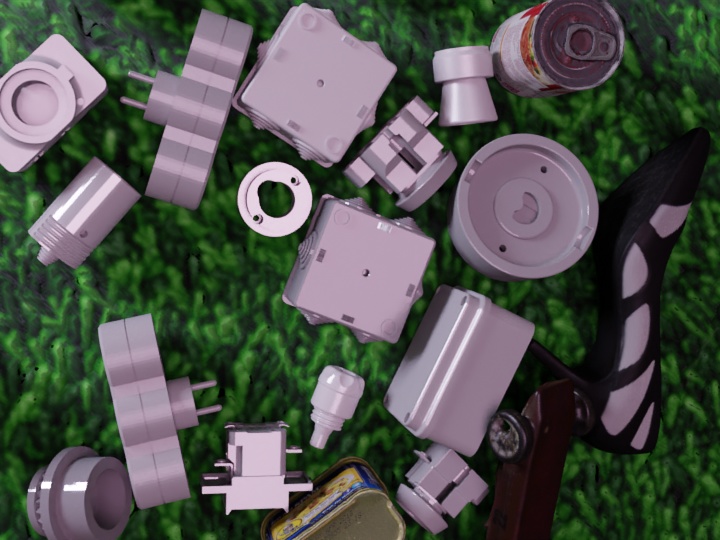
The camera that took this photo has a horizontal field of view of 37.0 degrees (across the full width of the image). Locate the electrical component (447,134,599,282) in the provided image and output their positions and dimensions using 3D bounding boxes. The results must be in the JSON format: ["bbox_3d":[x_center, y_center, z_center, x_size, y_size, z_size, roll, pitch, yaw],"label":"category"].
[{"bbox_3d":[0.117,-0.042,0.810,0.108,0.060,0.108,2,80,-11],"label":"electrical component"}]

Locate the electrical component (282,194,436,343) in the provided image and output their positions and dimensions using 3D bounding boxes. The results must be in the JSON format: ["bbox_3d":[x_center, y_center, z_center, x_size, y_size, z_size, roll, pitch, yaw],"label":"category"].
[{"bbox_3d":[0.000,0.000,0.801,0.100,0.048,0.099,21,91,-13],"label":"electrical component"}]

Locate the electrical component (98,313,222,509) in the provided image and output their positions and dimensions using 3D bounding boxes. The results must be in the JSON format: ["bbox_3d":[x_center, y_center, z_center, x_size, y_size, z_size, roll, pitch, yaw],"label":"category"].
[{"bbox_3d":[-0.138,0.099,0.781,0.074,0.052,0.138,-12,97,-10],"label":"electrical component"}]

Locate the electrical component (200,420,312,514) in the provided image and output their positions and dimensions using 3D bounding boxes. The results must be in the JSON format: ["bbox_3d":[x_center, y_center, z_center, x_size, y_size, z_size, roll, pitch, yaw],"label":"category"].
[{"bbox_3d":[-0.078,0.145,0.803,0.081,0.042,0.063,0,92,-12],"label":"electrical component"}]

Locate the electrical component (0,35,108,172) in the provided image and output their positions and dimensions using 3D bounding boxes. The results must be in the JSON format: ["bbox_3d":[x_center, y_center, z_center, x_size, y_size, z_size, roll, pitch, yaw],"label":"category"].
[{"bbox_3d":[-0.223,-0.114,0.743,0.089,0.056,0.050,-45,102,-4],"label":"electrical component"}]

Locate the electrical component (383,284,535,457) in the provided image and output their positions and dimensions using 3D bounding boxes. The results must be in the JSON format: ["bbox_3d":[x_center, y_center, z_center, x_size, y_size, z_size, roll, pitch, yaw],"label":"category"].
[{"bbox_3d":[0.072,0.073,0.807,0.057,0.078,0.113,26,90,-15],"label":"electrical component"}]

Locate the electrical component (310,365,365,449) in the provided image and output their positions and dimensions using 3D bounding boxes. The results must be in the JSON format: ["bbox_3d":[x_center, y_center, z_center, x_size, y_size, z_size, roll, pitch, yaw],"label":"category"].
[{"bbox_3d":[-0.022,0.105,0.814,0.035,0.035,0.061,21,93,-12],"label":"electrical component"}]

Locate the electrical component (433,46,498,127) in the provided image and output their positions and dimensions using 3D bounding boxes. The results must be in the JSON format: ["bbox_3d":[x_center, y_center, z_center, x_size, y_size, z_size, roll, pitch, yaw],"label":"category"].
[{"bbox_3d":[0.079,-0.137,0.806,0.045,0.045,0.055,-7,96,-10],"label":"electrical component"}]

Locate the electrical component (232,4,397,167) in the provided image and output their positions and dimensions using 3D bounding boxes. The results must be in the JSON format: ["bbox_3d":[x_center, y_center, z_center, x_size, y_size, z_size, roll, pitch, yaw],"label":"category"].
[{"bbox_3d":[-0.032,-0.134,0.782,0.100,0.048,0.099,33,88,-13],"label":"electrical component"}]

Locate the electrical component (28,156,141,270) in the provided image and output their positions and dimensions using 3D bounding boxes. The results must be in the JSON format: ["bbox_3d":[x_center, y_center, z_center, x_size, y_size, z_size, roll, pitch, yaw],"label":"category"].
[{"bbox_3d":[-0.198,-0.036,0.761,0.043,0.043,0.081,41,87,-12],"label":"electrical component"}]

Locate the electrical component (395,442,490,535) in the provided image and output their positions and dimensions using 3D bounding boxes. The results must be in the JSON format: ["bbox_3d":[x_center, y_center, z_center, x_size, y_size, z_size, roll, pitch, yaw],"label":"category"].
[{"bbox_3d":[0.060,0.170,0.831,0.066,0.048,0.055,46,78,-12],"label":"electrical component"}]

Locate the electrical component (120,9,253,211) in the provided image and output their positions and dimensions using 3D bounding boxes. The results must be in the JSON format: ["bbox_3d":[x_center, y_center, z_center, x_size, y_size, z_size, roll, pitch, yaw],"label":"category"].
[{"bbox_3d":[-0.131,-0.118,0.762,0.074,0.052,0.138,17,92,-12],"label":"electrical component"}]

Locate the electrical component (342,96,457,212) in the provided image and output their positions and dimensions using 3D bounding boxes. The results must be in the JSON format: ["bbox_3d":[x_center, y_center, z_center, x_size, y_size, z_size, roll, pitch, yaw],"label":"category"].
[{"bbox_3d":[0.034,-0.081,0.796,0.057,0.058,0.078,44,86,-9],"label":"electrical component"}]
